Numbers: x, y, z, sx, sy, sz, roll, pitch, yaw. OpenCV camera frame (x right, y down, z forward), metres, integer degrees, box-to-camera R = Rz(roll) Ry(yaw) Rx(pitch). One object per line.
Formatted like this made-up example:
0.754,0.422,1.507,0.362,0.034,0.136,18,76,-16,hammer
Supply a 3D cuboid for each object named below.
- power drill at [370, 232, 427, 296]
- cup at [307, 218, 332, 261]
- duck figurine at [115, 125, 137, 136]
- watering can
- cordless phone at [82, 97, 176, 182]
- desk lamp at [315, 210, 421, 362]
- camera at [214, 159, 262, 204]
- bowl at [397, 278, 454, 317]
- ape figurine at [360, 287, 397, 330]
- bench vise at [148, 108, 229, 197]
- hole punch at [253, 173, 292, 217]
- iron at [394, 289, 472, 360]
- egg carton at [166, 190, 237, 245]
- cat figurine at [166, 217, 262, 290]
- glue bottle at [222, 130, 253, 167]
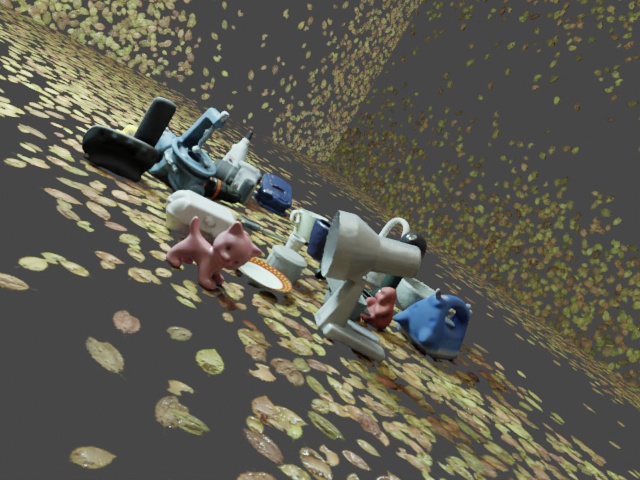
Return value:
0.188,0.071,1.372,0.075,0.208,0.230,34,11,12,power drill
0.014,0.005,1.490,0.091,0.095,0.118,37,12,26,cup
-0.432,-0.217,1.298,0.077,0.086,0.105,37,12,27,duck figurine
0.175,0.025,1.575,0.100,0.194,0.173,39,13,33,watering can
-0.395,-0.231,1.197,0.148,0.185,0.093,21,15,-41,cordless phone
0.072,0.076,1.034,0.203,0.213,0.118,29,11,-12,desk lamp
-0.238,-0.182,1.617,0.137,0.101,0.143,29,11,-10,camera
0.262,0.166,1.505,0.167,0.074,0.167,30,11,-6,bowl
0.130,0.140,1.221,0.076,0.092,0.078,32,11,2,ape figurine
-0.306,-0.223,1.308,0.207,0.219,0.122,34,12,15,bench vise
-0.133,-0.136,1.723,0.109,0.091,0.101,26,12,-26,hole punch
0.287,0.186,1.309,0.259,0.141,0.118,18,17,-49,iron
-0.226,-0.037,1.106,0.151,0.069,0.107,26,12,-25,egg carton
-0.165,0.013,0.927,0.127,0.117,0.067,32,11,5,cat figurine
-0.245,-0.249,1.703,0.078,0.173,0.037,38,13,31,glue bottle
